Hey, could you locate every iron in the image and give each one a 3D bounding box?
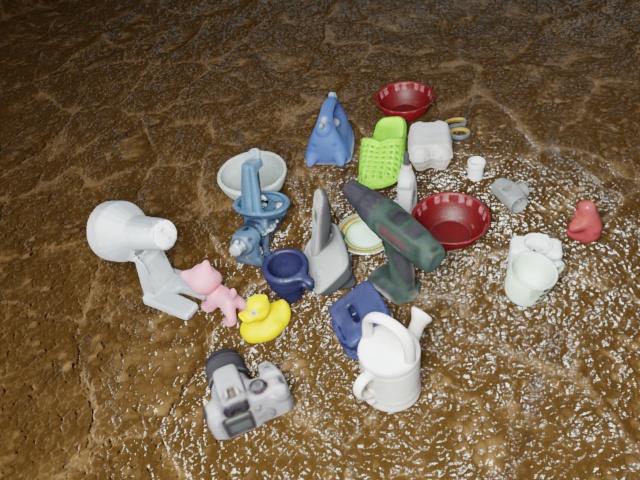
[{"bbox_3d":[0.026,-0.298,1.456,0.118,0.142,0.258,1,45,10],"label":"iron"}]

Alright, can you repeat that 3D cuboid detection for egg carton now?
[{"bbox_3d":[0.269,-0.234,1.404,0.107,0.069,0.150,-2,45,8],"label":"egg carton"}]

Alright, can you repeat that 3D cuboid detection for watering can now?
[{"bbox_3d":[0.114,0.178,0.918,0.100,0.194,0.173,10,47,19],"label":"watering can"}]

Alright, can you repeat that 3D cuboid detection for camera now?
[{"bbox_3d":[-0.134,0.239,0.963,0.143,0.101,0.136,-20,45,-12],"label":"camera"}]

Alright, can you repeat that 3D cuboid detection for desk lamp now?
[{"bbox_3d":[-0.332,0.029,1.128,0.202,0.214,0.118,16,50,24],"label":"desk lamp"}]

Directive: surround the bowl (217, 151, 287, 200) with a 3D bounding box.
[{"bbox_3d":[-0.157,-0.137,1.369,0.167,0.075,0.167,-5,44,5],"label":"bowl"}]

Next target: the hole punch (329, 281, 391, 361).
[{"bbox_3d":[0.071,0.143,1.034,0.101,0.091,0.108,-20,45,-11],"label":"hole punch"}]

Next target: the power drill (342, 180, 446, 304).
[{"bbox_3d":[0.132,0.013,1.073,0.076,0.209,0.228,-36,50,-25],"label":"power drill"}]

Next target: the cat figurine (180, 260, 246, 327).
[{"bbox_3d":[-0.205,0.092,1.112,0.127,0.118,0.067,23,53,29],"label":"cat figurine"}]

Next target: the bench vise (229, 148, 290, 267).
[{"bbox_3d":[-0.127,-0.064,1.186,0.121,0.220,0.207,-4,44,5],"label":"bench vise"}]

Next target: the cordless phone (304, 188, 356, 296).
[{"bbox_3d":[0.010,0.004,1.119,0.094,0.185,0.147,-15,44,-6],"label":"cordless phone"}]

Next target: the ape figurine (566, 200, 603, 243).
[{"bbox_3d":[0.531,-0.043,1.150,0.078,0.092,0.076,-26,46,-16],"label":"ape figurine"}]

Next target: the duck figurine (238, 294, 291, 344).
[{"bbox_3d":[-0.107,0.136,1.075,0.105,0.086,0.077,-28,47,-19],"label":"duck figurine"}]

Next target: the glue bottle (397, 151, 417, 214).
[{"bbox_3d":[0.185,-0.115,1.221,0.037,0.173,0.078,6,46,15],"label":"glue bottle"}]

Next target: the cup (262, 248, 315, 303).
[{"bbox_3d":[-0.051,0.083,1.113,0.117,0.095,0.092,27,55,32],"label":"cup"}]
